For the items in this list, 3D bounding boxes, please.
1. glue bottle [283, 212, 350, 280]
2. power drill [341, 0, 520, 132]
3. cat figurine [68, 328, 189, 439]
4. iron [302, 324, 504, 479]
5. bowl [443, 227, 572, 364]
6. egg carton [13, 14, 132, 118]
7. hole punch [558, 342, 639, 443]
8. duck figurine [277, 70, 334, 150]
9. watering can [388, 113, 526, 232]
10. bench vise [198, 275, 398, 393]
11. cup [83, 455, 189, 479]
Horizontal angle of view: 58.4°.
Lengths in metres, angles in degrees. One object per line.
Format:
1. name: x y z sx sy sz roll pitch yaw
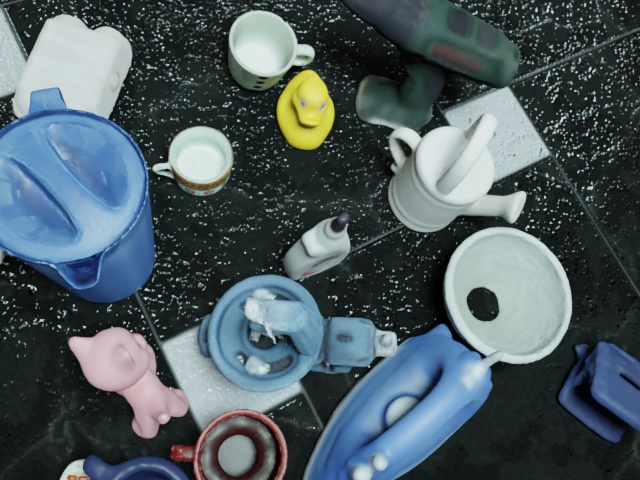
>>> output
1. glue bottle: 0.006 0.002 0.641 0.078 0.173 0.037 -24 79 -17
2. power drill: 0.115 -0.220 0.713 0.230 0.208 0.075 12 71 -8
3. cat figurine: -0.193 0.140 0.586 0.067 0.117 0.128 -38 84 -19
4. iron: 0.089 0.200 0.616 0.259 0.141 0.118 -38 84 -19
5. bowl: 0.222 0.073 0.719 0.167 0.074 0.167 3 73 -11
6. egg carton: -0.294 -0.196 0.691 0.107 0.069 0.150 14 71 -7
7. hole punch: 0.369 0.185 0.708 0.108 0.091 0.101 36 70 1
8. duck figurine: -0.014 -0.179 0.738 0.077 0.086 0.104 5 72 -10
9. watering can: 0.165 -0.082 0.690 0.173 0.194 0.101 15 71 -7
10. bench vise: -0.018 0.084 0.586 0.208 0.219 0.121 -11 76 -15
11. cup: -0.181 0.253 0.567 0.118 0.095 0.092 38 70 1
